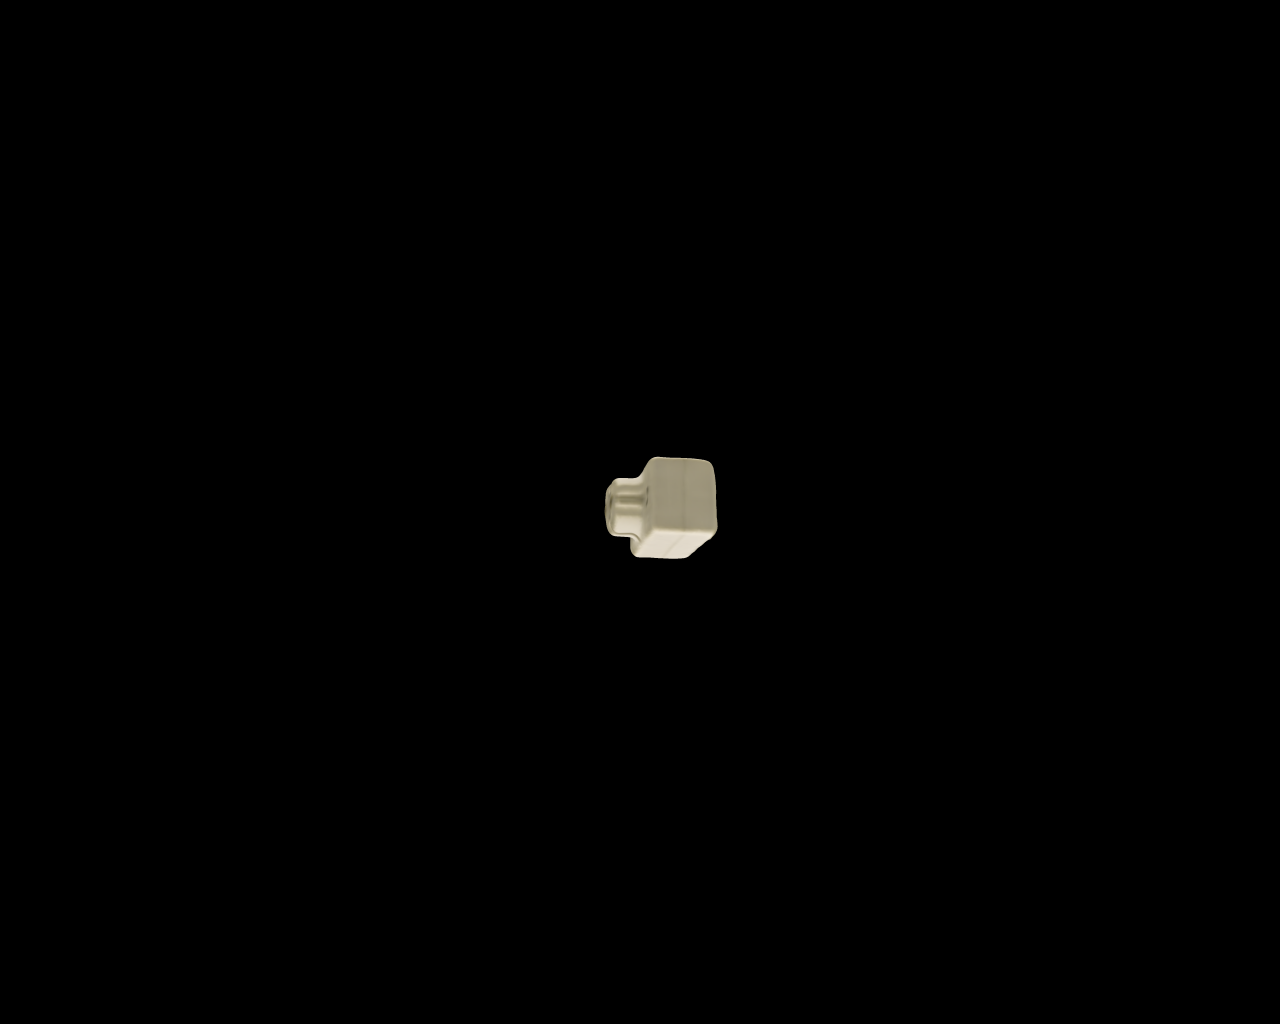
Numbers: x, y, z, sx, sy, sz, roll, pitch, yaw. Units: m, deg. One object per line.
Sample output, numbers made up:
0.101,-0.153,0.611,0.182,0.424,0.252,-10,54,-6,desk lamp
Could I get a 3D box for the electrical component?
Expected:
0.001,-0.003,0.650,0.077,0.047,0.065,3,-16,-11,electrical component
